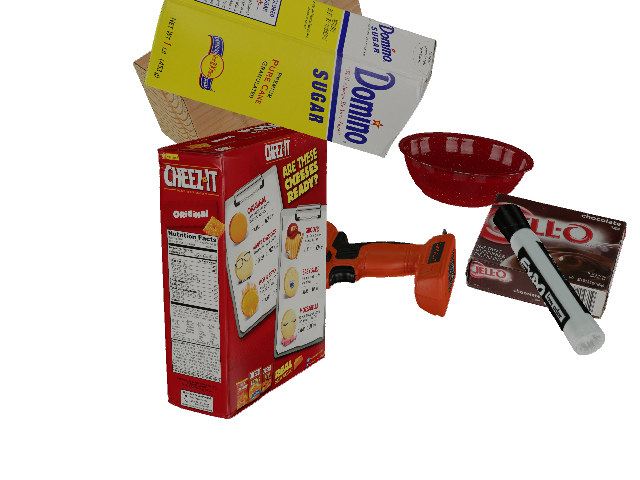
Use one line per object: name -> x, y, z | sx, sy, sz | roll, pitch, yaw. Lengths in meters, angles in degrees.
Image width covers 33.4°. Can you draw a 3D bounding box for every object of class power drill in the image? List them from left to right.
power drill -> 0.044, 0.037, 1.128 | 0.188, 0.057, 0.184 | 5, 31, 15

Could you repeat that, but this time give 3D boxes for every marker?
marker -> 0.132, 0.019, 0.631 | 0.020, 0.020, 0.121 | 0, 40, -20

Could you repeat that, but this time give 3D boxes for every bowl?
bowl -> 0.170, -0.081, 1.276 | 0.162, 0.055, 0.162 | 5, 22, -2

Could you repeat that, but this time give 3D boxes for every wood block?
wood block -> -0.062, -0.176, 1.035 | 0.206, 0.091, 0.090 | -37, 48, -18

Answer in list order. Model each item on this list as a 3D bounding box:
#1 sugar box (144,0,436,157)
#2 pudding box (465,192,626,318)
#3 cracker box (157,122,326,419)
sugar box -> -0.022, -0.117, 0.709 | 0.176, 0.048, 0.093 | 18, -32, -8
pudding box -> 0.185, 0.011, 0.874 | 0.113, 0.039, 0.090 | 16, 45, 15
cracker box -> -0.061, 0.018, 0.889 | 0.072, 0.214, 0.163 | 7, 16, 28
